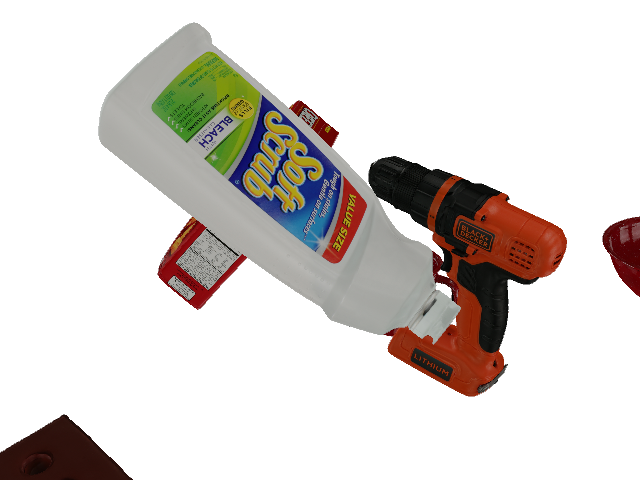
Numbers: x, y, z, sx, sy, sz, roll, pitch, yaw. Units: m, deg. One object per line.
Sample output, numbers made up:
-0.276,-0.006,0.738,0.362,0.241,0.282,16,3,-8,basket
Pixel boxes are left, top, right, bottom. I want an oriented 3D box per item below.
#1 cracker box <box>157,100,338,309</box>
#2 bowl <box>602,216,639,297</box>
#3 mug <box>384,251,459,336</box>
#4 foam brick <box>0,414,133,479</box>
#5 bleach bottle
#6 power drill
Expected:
-0.083,-0.044,1.216,0.072,0.214,0.164,39,27,-9,cracker box
0.385,0.029,1.158,0.162,0.055,0.162,0,26,0,bowl
0.101,0.059,1.214,0.117,0.081,0.093,10,24,15,mug
-0.112,0.129,0.481,0.052,0.051,0.078,-31,44,-31,foam brick
-0.016,-0.027,0.677,0.251,0.102,0.068,37,-32,8,bleach bottle
0.110,0.031,0.934,0.185,0.188,0.057,28,40,27,power drill
